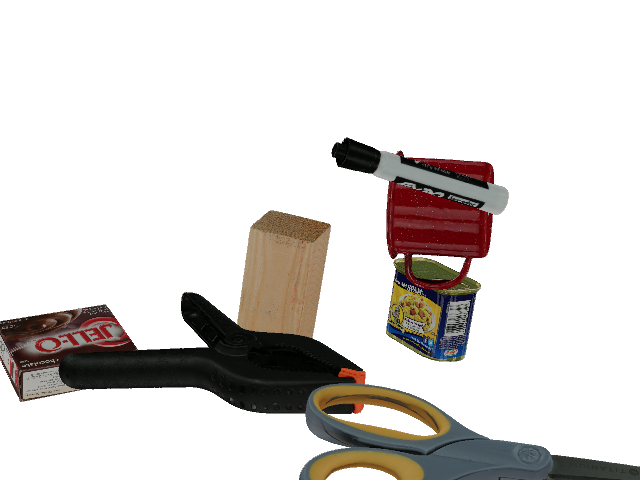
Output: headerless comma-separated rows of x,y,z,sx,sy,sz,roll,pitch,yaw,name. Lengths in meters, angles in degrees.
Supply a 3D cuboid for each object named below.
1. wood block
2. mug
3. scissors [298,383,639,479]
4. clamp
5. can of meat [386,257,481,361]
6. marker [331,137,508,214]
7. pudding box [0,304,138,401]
-0.054,0.075,1.440,0.090,0.206,0.090,14,21,12,wood block
0.102,-0.016,0.903,0.081,0.117,0.093,4,-9,13,mug
0.078,0.108,0.467,0.202,0.016,0.096,14,32,23,scissors
-0.061,0.084,0.785,0.210,0.036,0.164,8,20,19,clamp
0.118,0.074,1.146,0.057,0.084,0.102,-4,20,-35,can of meat
0.063,-0.041,0.674,0.121,0.020,0.020,16,-6,-20,marker
-0.237,0.103,0.991,0.113,0.039,0.090,-10,29,-28,pudding box
